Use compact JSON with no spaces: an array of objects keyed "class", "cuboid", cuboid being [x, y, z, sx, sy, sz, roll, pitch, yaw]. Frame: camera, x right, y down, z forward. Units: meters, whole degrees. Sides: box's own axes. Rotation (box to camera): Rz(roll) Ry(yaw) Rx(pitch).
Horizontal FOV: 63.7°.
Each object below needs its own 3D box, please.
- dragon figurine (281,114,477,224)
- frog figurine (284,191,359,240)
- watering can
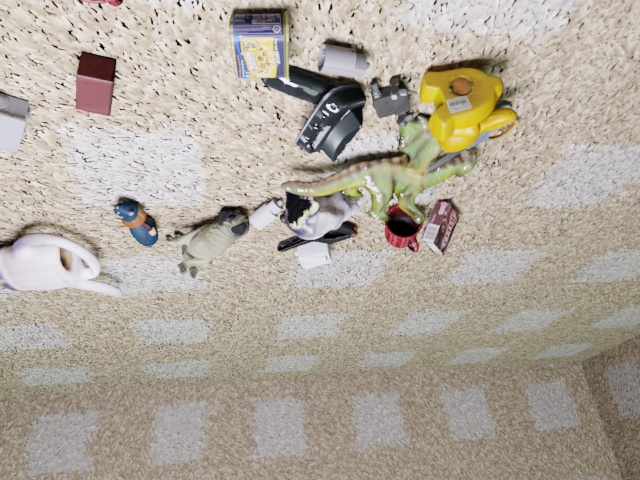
[{"class":"dragon figurine","cuboid":[0.146,-0.157,1.049,0.410,0.125,0.237,5,131,-24]},{"class":"frog figurine","cuboid":[0.003,-0.058,1.150,0.159,0.123,0.138,11,180,-44]},{"class":"watering can","cuboid":[-0.640,0.080,1.255,0.224,0.106,0.340,-6,150,1]}]
